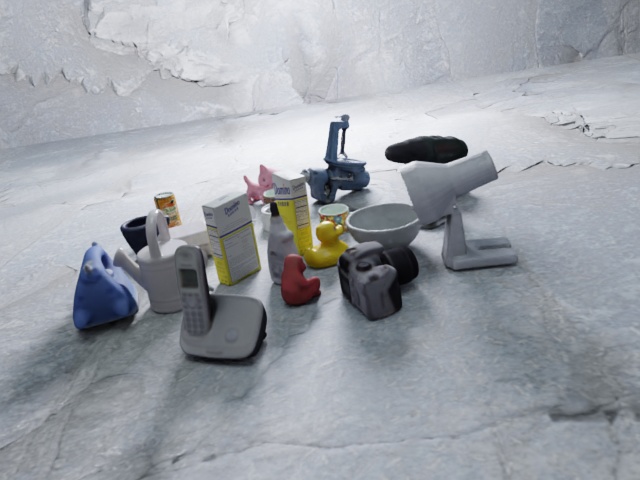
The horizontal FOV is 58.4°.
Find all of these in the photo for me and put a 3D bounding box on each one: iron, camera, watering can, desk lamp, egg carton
[{"bbox_3d":[-0.437,0.072,1.141,0.119,0.141,0.257,-15,23,-13],"label":"iron"},{"bbox_3d":[0.111,0.055,1.023,0.137,0.101,0.142,-16,24,-16],"label":"camera"},{"bbox_3d":[-0.309,0.037,1.107,0.173,0.194,0.100,-16,24,-16],"label":"watering can"},{"bbox_3d":[0.260,-0.059,1.089,0.203,0.214,0.118,-6,23,7],"label":"desk lamp"},{"bbox_3d":[-0.306,0.006,1.342,0.150,0.069,0.107,-17,24,-18],"label":"egg carton"}]

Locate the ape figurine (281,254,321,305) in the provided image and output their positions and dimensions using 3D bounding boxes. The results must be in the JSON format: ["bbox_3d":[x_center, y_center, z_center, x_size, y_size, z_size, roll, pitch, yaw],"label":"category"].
[{"bbox_3d":[-0.043,0.069,1.062,0.076,0.092,0.077,-24,27,-32],"label":"ape figurine"}]

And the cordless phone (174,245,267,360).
[{"bbox_3d":[-0.165,0.097,0.919,0.147,0.185,0.094,-1,24,19],"label":"cordless phone"}]

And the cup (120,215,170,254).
[{"bbox_3d":[-0.409,-0.005,1.375,0.118,0.095,0.091,-23,26,-29],"label":"cup"}]

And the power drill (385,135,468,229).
[{"bbox_3d":[0.244,-0.138,1.290,0.230,0.209,0.075,-24,27,-31],"label":"power drill"}]

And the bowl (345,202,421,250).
[{"bbox_3d":[0.141,-0.018,1.221,0.167,0.075,0.167,-8,23,4],"label":"bowl"}]

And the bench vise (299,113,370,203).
[{"bbox_3d":[0.042,-0.219,1.546,0.121,0.220,0.208,12,30,40],"label":"bench vise"}]

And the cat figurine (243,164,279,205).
[{"bbox_3d":[-0.161,-0.162,1.622,0.127,0.118,0.067,2,25,24],"label":"cat figurine"}]

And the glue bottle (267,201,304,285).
[{"bbox_3d":[-0.075,0.007,1.114,0.077,0.173,0.037,12,31,42],"label":"glue bottle"}]

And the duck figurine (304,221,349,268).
[{"bbox_3d":[0.011,0.004,1.202,0.105,0.086,0.077,-22,26,-28],"label":"duck figurine"}]
